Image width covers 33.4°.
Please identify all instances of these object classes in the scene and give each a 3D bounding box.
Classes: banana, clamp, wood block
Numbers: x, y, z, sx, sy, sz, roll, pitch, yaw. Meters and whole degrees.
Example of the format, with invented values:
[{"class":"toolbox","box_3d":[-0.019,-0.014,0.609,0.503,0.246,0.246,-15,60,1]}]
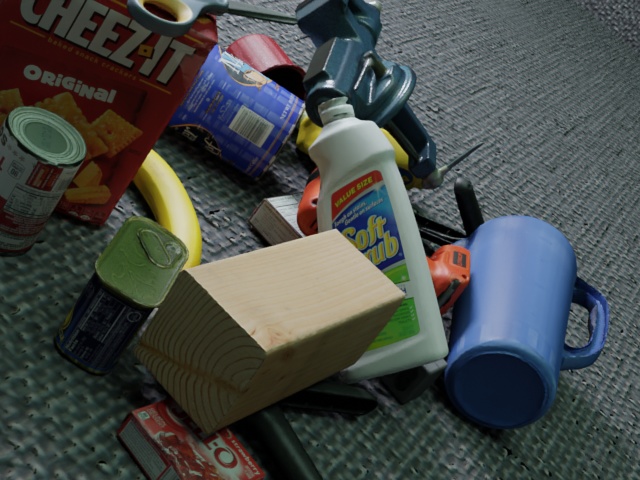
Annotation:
[{"class":"banana","box_3d":[-0.148,-0.030,0.987,0.069,0.037,0.198,-3,48,-42]},{"class":"clamp","box_3d":[-0.045,0.123,0.877,0.210,0.036,0.164,39,28,3]},{"class":"clamp","box_3d":[0.182,-0.001,1.243,0.171,0.120,0.039,37,58,-7]},{"class":"wood block","box_3d":[-0.033,0.065,0.841,0.091,0.090,0.205,44,29,18]}]

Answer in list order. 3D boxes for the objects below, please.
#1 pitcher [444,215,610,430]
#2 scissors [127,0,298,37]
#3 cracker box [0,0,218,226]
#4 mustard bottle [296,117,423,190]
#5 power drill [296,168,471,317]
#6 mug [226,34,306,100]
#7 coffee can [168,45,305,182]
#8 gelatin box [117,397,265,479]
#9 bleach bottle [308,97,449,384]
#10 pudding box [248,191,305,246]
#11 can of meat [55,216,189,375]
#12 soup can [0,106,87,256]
[{"class":"pitcher","box_3d":[0.209,0.088,1.117,0.145,0.149,0.242,59,27,-19]},{"class":"scissors","box_3d":[-0.085,-0.178,0.844,0.201,0.016,0.096,14,40,-36]},{"class":"cracker box","box_3d":[-0.206,-0.127,0.876,0.164,0.214,0.072,22,32,-26]},{"class":"mustard bottle","box_3d":[0.072,-0.103,1.290,0.191,0.096,0.058,18,77,-33]},{"class":"power drill","box_3d":[0.065,-0.010,1.094,0.187,0.057,0.184,33,23,-5]},{"class":"mug","box_3d":[-0.079,-0.185,1.251,0.117,0.093,0.081,-20,49,-17]},{"class":"coffee can","box_3d":[-0.100,-0.142,1.134,0.140,0.103,0.102,32,29,-11]},{"class":"gelatin box","box_3d":[-0.094,0.156,0.780,0.089,0.030,0.073,49,30,20]},{"class":"bleach bottle","box_3d":[0.037,-0.004,0.968,0.068,0.103,0.251,6,68,-78]},{"class":"pudding box","box_3d":[-0.007,0.001,1.097,0.113,0.039,0.089,45,28,18]},{"class":"can of meat","box_3d":[-0.153,0.043,0.822,0.057,0.084,0.102,33,29,-8]},{"class":"soup can","box_3d":[-0.235,-0.046,0.841,0.068,0.102,0.068,28,30,-18]}]
